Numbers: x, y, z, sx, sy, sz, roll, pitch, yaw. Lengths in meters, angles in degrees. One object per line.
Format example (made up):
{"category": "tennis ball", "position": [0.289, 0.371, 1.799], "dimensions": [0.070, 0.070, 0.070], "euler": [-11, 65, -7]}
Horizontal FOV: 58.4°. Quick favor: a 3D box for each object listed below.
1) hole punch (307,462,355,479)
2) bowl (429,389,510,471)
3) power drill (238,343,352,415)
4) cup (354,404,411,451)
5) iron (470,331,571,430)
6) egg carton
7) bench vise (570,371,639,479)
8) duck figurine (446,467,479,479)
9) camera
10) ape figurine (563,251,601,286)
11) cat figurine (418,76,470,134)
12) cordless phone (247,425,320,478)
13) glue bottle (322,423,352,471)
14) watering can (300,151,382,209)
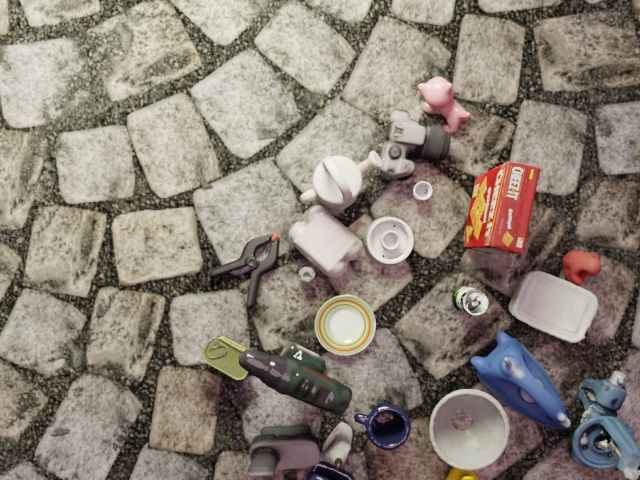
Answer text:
{"category": "hole punch", "position": [0.018, 0.538, 1.199], "dimensions": [0.108, 0.091, 0.101], "euler": [23, 89, 1]}
{"category": "bowl", "position": [0.308, 0.392, 1.211], "dimensions": [0.167, 0.074, 0.167], "euler": [0, 89, 0]}
{"category": "power drill", "position": [-0.047, 0.268, 1.147], "dimensions": [0.229, 0.208, 0.076], "euler": [25, 89, 1]}
{"category": "cup", "position": [0.126, 0.379, 1.201], "dimensions": [0.117, 0.095, 0.092], "euler": [15, 89, 1]}
{"category": "iron", "position": [0.441, 0.314, 1.179], "dimensions": [0.258, 0.141, 0.118], "euler": [44, 89, 1]}
{"category": "egg carton", "position": [0.011, 0.004, 1.223], "dimensions": [0.150, 0.069, 0.107], "euler": [41, 89, 1]}
{"category": "bench vise", "position": [0.569, 0.372, 1.138], "dimensions": [0.121, 0.219, 0.207], "euler": [-2, 88, 0]}
{"category": "duck figurine", "position": [0.307, 0.535, 1.201], "dimensions": [0.077, 0.086, 0.105], "euler": [1, 89, 0]}
{"category": "camera", "position": [0.202, -0.195, 1.212], "dimensions": [0.137, 0.101, 0.143], "euler": [11, 89, 1]}
{"category": "ape figurine", "position": [0.560, 0.056, 1.210], "dimensions": [0.078, 0.092, 0.076], "euler": [-33, 89, -1]}
{"category": "cat figurine", "position": [0.264, -0.293, 1.206], "dimensions": [0.128, 0.117, 0.067], "euler": [41, 89, 1]}
{"category": "cordless phone", "position": [-0.074, 0.444, 1.155], "dimensions": [0.147, 0.185, 0.094], "euler": [-7, 88, 0]}
{"category": "glue bottle", "position": [0.037, 0.429, 1.161], "dimensions": [0.037, 0.173, 0.078], "euler": [33, 89, 1]}
{"category": "watering can", "position": [0.041, -0.125, 1.164], "dimensions": [0.101, 0.194, 0.173], "euler": [40, 89, 1]}
